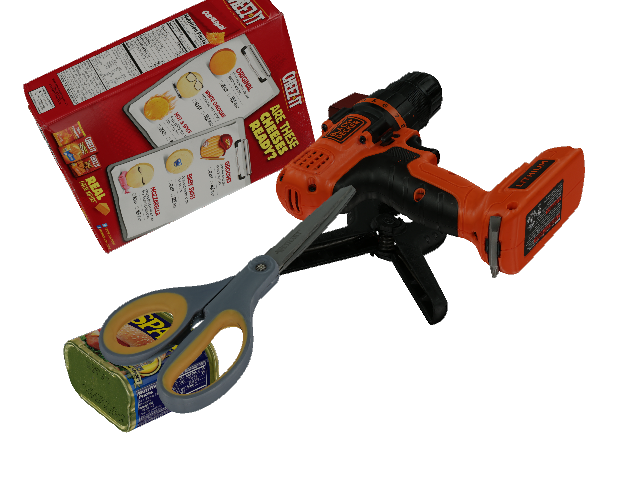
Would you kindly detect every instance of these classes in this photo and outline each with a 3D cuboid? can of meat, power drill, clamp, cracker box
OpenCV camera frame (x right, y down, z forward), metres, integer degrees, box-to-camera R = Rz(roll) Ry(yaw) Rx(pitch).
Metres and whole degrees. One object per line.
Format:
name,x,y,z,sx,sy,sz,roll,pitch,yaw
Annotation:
can of meat,-0.145,0.102,0.859,0.083,0.057,0.102,-21,33,-37
power drill,0.088,-0.055,0.767,0.188,0.057,0.184,20,46,32
clamp,0.067,0.003,0.966,0.165,0.036,0.209,21,34,22
cracker box,-0.123,-0.104,0.913,0.213,0.072,0.164,-27,-39,-10

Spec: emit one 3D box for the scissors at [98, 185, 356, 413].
scissors,-0.055,0.021,0.626,0.096,0.016,0.201,11,42,17

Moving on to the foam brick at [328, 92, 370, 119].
foam brick,0.054,-0.125,1.184,0.078,0.053,0.051,20,38,34
